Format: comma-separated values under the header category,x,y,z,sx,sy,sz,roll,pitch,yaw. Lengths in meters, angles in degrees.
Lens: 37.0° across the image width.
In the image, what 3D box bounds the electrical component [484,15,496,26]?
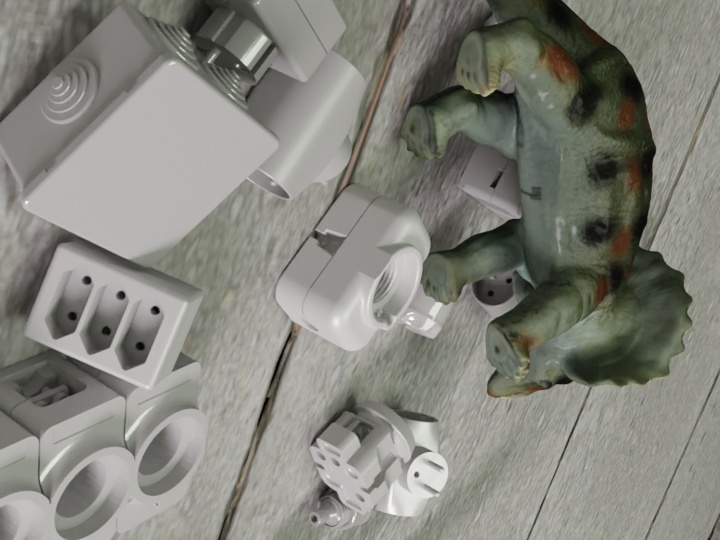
category,x,y,z,sx,sy,sz,roll,pitch,yaw
electrical component,0.115,-0.172,0.751,0.062,0.043,0.043,-51,148,-24

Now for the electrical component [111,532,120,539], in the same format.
category,x,y,z,sx,sy,sz,roll,pitch,yaw
electrical component,-0.158,0.154,0.583,0.046,0.040,0.040,-55,150,-24

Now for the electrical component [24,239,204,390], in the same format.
category,x,y,z,sx,sy,sz,roll,pitch,yaw
electrical component,-0.114,0.018,0.527,0.076,0.066,0.047,-57,171,-84

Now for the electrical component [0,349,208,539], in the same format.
category,x,y,z,sx,sy,sz,roll,pitch,yaw
electrical component,-0.150,0.096,0.525,0.150,0.062,0.089,-23,132,-48

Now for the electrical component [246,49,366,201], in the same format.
category,x,y,z,sx,sy,sz,roll,pitch,yaw
electrical component,-0.029,-0.074,0.601,0.077,0.043,0.079,-58,150,-10

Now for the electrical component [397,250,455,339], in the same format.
category,x,y,z,sx,sy,sz,roll,pitch,yaw
electrical component,0.051,0.016,0.797,0.062,0.043,0.043,-61,150,-6

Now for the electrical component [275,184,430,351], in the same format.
category,x,y,z,sx,sy,sz,roll,pitch,yaw
electrical component,0.000,0.000,0.688,0.095,0.059,0.053,-55,149,-15

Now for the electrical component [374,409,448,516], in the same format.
category,x,y,z,sx,sy,sz,roll,pitch,yaw
electrical component,0.044,0.156,0.849,0.044,0.079,0.077,9,92,-28

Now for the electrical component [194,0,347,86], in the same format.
category,x,y,z,sx,sy,sz,roll,pitch,yaw
electrical component,-0.055,-0.116,0.524,0.076,0.047,0.065,-55,150,-10

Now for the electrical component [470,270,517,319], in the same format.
category,x,y,z,sx,sy,sz,roll,pitch,yaw
electrical component,0.141,0.011,0.916,0.079,0.043,0.077,-37,151,9

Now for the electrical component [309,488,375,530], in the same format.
category,x,y,z,sx,sy,sz,roll,pitch,yaw
electrical component,-0.016,0.185,0.834,0.061,0.035,0.035,-7,119,-53

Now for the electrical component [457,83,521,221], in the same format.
category,x,y,z,sx,sy,sz,roll,pitch,yaw
electrical component,0.150,-0.076,0.862,0.150,0.062,0.089,24,92,-60

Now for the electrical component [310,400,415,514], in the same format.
category,x,y,z,sx,sy,sz,roll,pitch,yaw
electrical component,0.004,0.135,0.802,0.057,0.058,0.078,-44,135,-29

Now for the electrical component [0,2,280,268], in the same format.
category,x,y,z,sx,sy,sz,roll,pitch,yaw
electrical component,-0.098,-0.058,0.474,0.100,0.048,0.100,-42,150,8
